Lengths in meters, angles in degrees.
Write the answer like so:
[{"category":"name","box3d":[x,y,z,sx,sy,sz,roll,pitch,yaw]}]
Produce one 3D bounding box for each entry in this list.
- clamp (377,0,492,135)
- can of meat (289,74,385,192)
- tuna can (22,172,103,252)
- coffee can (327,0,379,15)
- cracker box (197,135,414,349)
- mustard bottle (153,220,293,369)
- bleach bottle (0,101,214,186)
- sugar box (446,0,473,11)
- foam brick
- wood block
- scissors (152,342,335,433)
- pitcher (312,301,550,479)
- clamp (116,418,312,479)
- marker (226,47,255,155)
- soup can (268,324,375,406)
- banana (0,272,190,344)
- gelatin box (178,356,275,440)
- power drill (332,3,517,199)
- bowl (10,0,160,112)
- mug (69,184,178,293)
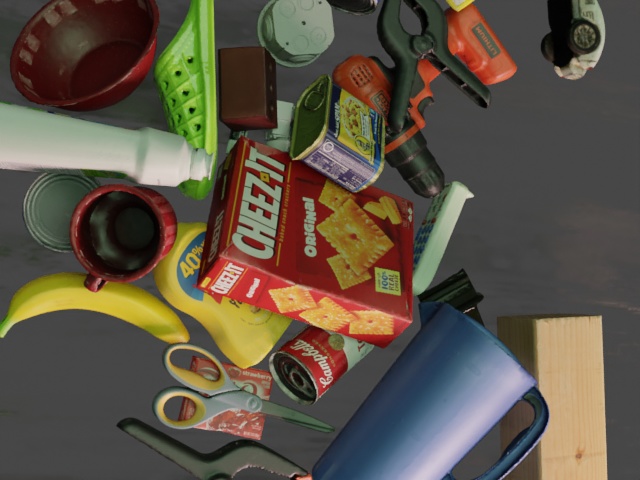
[{"category":"clamp","box3d":[0.100,-0.199,1.152,0.120,0.039,0.171,-26,87,-20]},{"category":"can of meat","box3d":[0.021,-0.109,1.113,0.083,0.058,0.102,30,45,-27]},{"category":"tuna can","box3d":[-0.258,-0.030,1.082,0.086,0.034,0.086,1,88,-19]},{"category":"coffee can","box3d":[0.043,-0.331,1.158,0.102,0.103,0.140,27,80,-16]},{"category":"cracker box","box3d":[-0.007,0.001,1.110,0.213,0.072,0.164,20,50,-18]},{"category":"mustard bottle","box3d":[-0.116,0.039,1.114,0.191,0.058,0.096,44,58,-11]},{"category":"bleach bottle","box3d":[-0.228,-0.089,1.028,0.250,0.102,0.068,8,89,-4]},{"category":"sugar box","box3d":[0.182,-0.340,1.206,0.093,0.048,0.176,52,55,-10]},{"category":"foam brick","box3d":[-0.075,-0.157,1.116,0.051,0.053,0.078,-4,81,12]},{"category":"wood block","box3d":[0.265,0.189,1.224,0.090,0.090,0.206,-1,88,-20]},{"category":"scissors","box3d":[-0.088,0.182,1.110,0.201,0.016,0.096,37,79,-13]},{"category":"pitcher","box3d":[0.113,0.200,1.130,0.144,0.149,0.243,40,91,-30]},{"category":"clamp","box3d":[-0.113,0.271,1.121,0.209,0.036,0.164,4,88,-18]},{"category":"marker","box3d":[-0.080,-0.150,1.154,0.020,0.020,0.121,14,84,-18]},{"category":"soup can","box3d":[0.004,0.119,1.135,0.102,0.069,0.068,-38,101,-35]},{"category":"banana","box3d":[-0.228,0.069,1.091,0.197,0.037,0.070,5,101,-18]},{"category":"gelatin box","box3d":[-0.100,0.167,1.132,0.089,0.030,0.073,14,83,-18]},{"category":"power drill","box3d":[0.130,-0.164,1.206,0.187,0.057,0.184,-39,100,-16]},{"category":"bowl","box3d":[-0.223,-0.183,1.062,0.162,0.162,0.055,-50,146,-14]},{"category":"mug","box3d":[-0.191,0.000,1.034,0.093,0.081,0.117,30,98,2]}]
